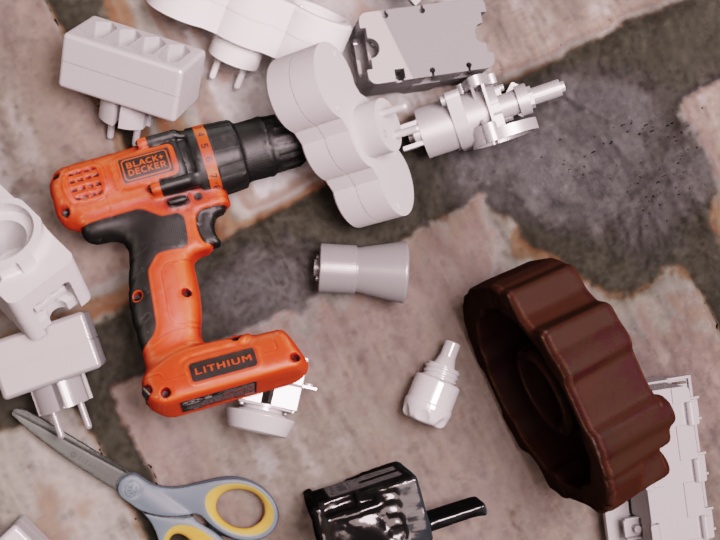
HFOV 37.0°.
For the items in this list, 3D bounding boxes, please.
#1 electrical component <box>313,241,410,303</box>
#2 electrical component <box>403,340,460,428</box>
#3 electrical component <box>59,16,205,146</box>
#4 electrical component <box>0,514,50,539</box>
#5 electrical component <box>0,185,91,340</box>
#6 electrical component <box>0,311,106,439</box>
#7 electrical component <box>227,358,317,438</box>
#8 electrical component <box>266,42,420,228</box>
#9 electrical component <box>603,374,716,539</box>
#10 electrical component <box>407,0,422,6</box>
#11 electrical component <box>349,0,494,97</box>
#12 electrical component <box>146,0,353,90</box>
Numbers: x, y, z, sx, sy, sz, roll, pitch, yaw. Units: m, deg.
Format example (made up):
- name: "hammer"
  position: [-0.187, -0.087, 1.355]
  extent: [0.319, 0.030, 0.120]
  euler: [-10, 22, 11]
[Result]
- name: "electrical component"
  position: [0.000, 0.000, 0.760]
  extent: [0.065, 0.044, 0.044]
  euler: [3, 88, -4]
- name: "electrical component"
  position: [0.056, 0.080, 0.769]
  extent: [0.035, 0.035, 0.061]
  euler: [23, 82, -8]
- name: "electrical component"
  position: [-0.157, -0.120, 0.732]
  extent: [0.083, 0.047, 0.075]
  euler: [18, 120, 4]
- name: "electrical component"
  position: [-0.219, 0.205, 0.700]
  extent: [0.047, 0.077, 0.065]
  euler: [-44, 95, -8]
- name: "electrical component"
  position: [-0.225, -0.009, 0.693]
  extent: [0.050, 0.055, 0.089]
  euler: [-41, 64, -21]
- name: "electrical component"
  position: [-0.203, 0.074, 0.721]
  extent: [0.066, 0.047, 0.076]
  euler: [-19, 92, -9]
- name: "electrical component"
  position: [-0.065, 0.085, 0.744]
  extent: [0.066, 0.048, 0.055]
  euler: [14, 79, -8]
- name: "electrical component"
  position: [0.004, -0.092, 0.719]
  extent: [0.074, 0.052, 0.138]
  euler: [-14, 128, 28]
- name: "electrical component"
  position: [0.215, 0.142, 0.778]
  extent: [0.079, 0.063, 0.121]
  euler: [-8, 90, -8]
- name: "electrical component"
  position: [0.024, -0.226, 0.758]
  extent: [0.042, 0.064, 0.081]
  euler: [-43, 95, -6]
- name: "electrical component"
  position: [0.042, -0.156, 0.762]
  extent: [0.089, 0.056, 0.050]
  euler: [-10, 90, -9]
- name: "electrical component"
  position: [-0.082, -0.162, 0.747]
  extent: [0.138, 0.052, 0.073]
  euler: [21, 111, -9]
